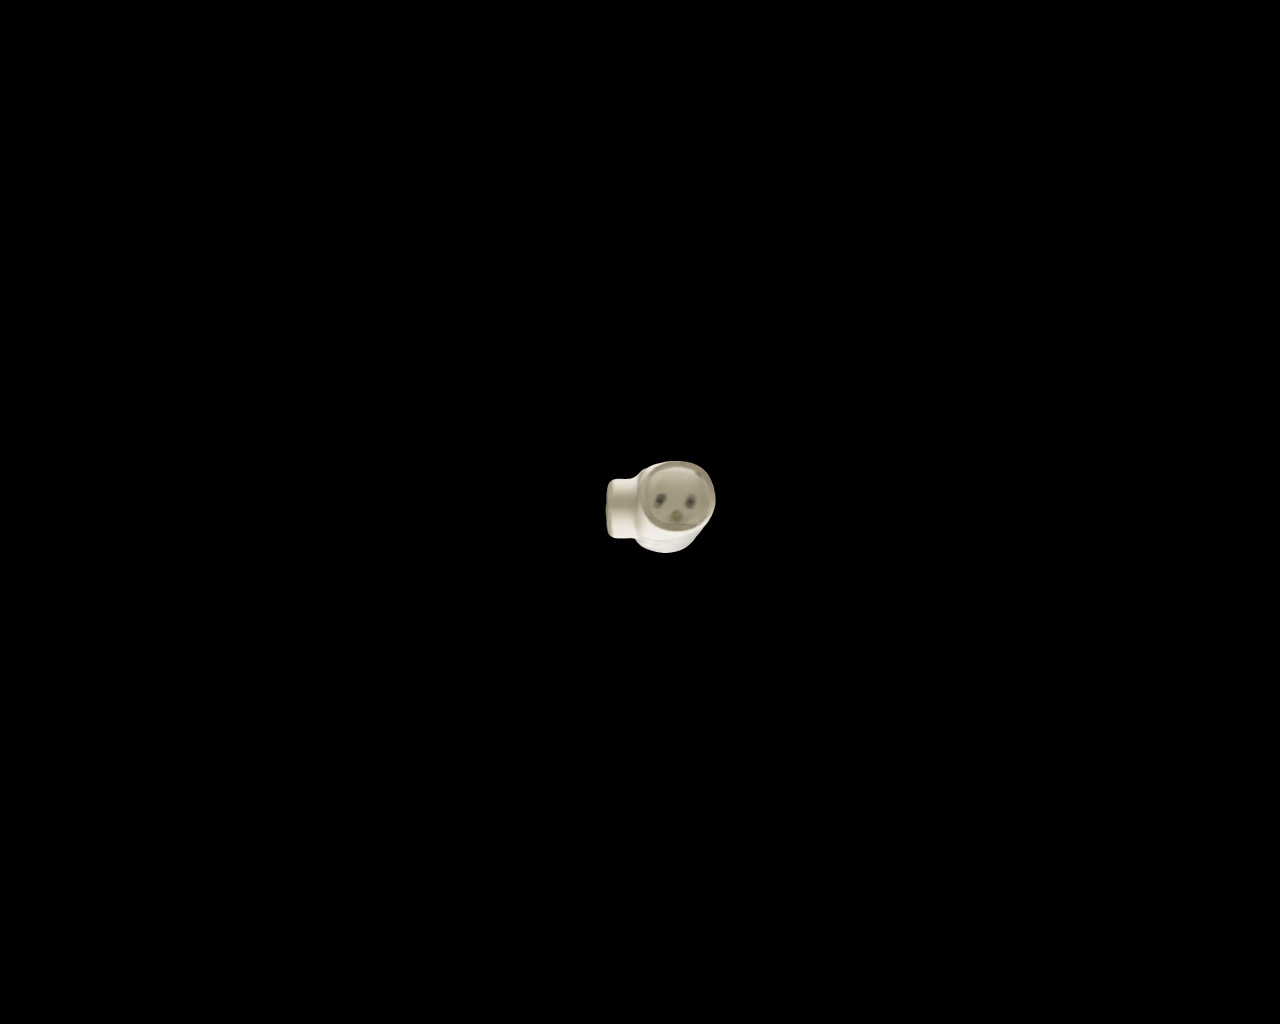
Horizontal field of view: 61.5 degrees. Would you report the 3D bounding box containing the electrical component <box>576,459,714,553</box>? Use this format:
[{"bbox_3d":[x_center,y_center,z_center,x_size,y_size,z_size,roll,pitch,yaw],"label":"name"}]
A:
[{"bbox_3d":[0.001,-0.003,0.650,0.079,0.043,0.077,1,-11,-4],"label":"electrical component"}]
